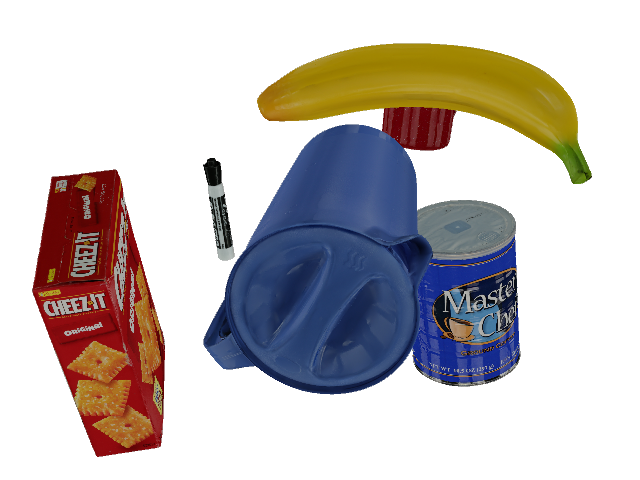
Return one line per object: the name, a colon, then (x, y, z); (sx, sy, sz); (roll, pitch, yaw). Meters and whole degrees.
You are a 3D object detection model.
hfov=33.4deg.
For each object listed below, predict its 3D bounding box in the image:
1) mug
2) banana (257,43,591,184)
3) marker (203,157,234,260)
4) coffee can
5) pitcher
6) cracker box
mug: (0.124, -0.158, 1.263); (0.093, 0.081, 0.117); (23, 28, 37)
banana: (0.064, -0.085, 0.622); (0.198, 0.069, 0.037); (12, -34, 12)
marker: (-0.112, -0.034, 1.176); (0.020, 0.121, 0.020); (-5, 28, 3)
coffee can: (0.130, 0.047, 0.982); (0.103, 0.140, 0.103); (-6, 28, 3)
pitcher: (0.006, 0.004, 0.822); (0.149, 0.145, 0.242); (11, 26, 3)
cracker box: (-0.198, 0.067, 0.990); (0.072, 0.214, 0.164); (-8, 39, -1)
